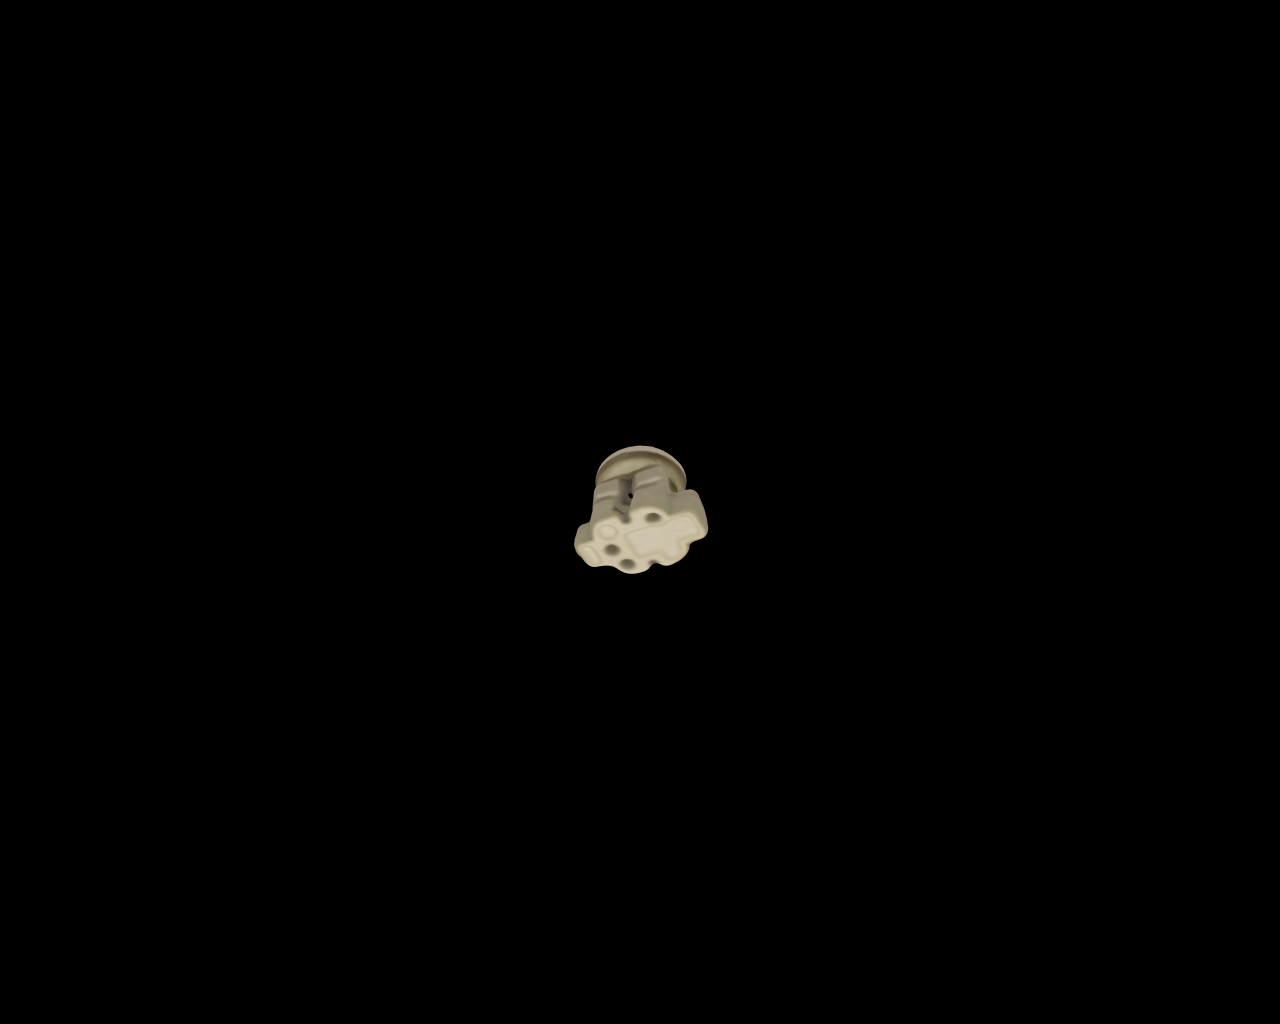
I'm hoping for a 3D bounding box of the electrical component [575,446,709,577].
[{"bbox_3d":[0.001,-0.003,0.650,0.078,0.057,0.058,-17,-48,16],"label":"electrical component"}]
